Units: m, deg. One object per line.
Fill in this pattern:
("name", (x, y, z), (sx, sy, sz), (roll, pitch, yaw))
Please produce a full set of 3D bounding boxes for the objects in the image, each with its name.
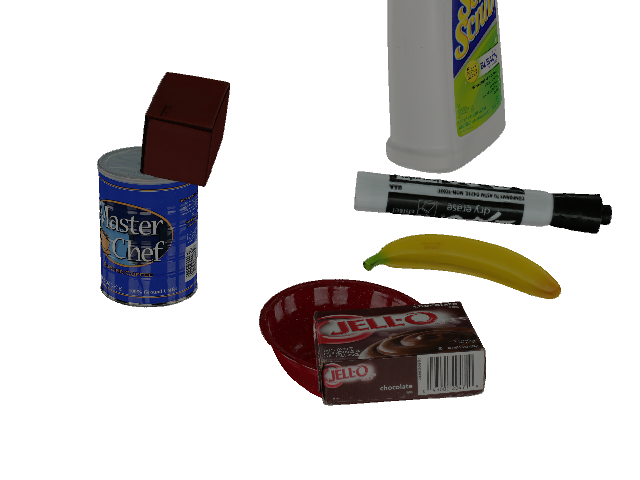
("banana", (0.146, 0.025, 1.091), (0.198, 0.037, 0.069), (7, 43, 12))
("foam brick", (-0.103, -0.087, 0.819), (0.053, 0.051, 0.078), (11, 35, 0))
("marker", (0.077, -0.018, 0.506), (0.121, 0.020, 0.020), (5, 0, 1))
("bowl", (0.025, 0.096, 0.949), (0.162, 0.055, 0.162), (4, 27, -2))
("pudding box", (0.053, 0.077, 0.751), (0.113, 0.039, 0.090), (-2, 19, -3))
("bleach bottle", (0.084, -0.181, 0.760), (0.068, 0.251, 0.102), (16, 38, 36))
("coffee can", (-0.177, -0.016, 1.104), (0.103, 0.140, 0.103), (3, 23, -1))
